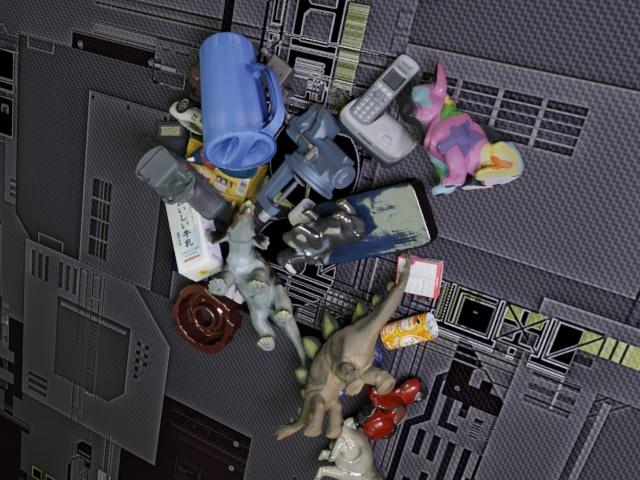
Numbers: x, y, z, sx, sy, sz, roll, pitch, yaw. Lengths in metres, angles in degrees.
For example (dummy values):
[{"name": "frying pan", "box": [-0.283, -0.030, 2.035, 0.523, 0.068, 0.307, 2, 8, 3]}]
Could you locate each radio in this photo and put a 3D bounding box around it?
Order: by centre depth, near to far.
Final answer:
[{"name": "radio", "box": [0.103, -0.035, 1.060, 0.230, 0.073, 0.131, -13, 97, 25]}]

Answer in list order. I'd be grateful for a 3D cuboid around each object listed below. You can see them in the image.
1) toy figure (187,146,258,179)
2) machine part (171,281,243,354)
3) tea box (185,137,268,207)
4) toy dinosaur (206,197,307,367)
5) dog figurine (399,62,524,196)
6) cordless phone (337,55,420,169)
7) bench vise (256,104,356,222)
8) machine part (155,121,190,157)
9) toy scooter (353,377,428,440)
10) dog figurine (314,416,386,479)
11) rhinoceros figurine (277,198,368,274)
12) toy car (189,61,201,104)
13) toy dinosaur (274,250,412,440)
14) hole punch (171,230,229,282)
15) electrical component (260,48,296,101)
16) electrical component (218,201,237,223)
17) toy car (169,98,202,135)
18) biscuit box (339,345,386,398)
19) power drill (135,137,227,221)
[{"name": "toy figure", "box": [-0.199, -0.162, 1.091, 0.155, 0.064, 0.058, 18, 72, 23]}, {"name": "machine part", "box": [-0.271, 0.182, 1.292, 0.180, 0.056, 0.179, 7, 107, 22]}, {"name": "tea box", "box": [-0.210, -0.150, 1.170, 0.170, 0.068, 0.098, 29, 112, 16]}, {"name": "toy dinosaur", "box": [-0.127, 0.097, 1.156, 0.131, 0.192, 0.404, -16, 125, 13]}, {"name": "dog figurine", "box": [0.242, -0.196, 0.935, 0.192, 0.108, 0.219, -10, 86, 3]}, {"name": "cordless phone", "box": [0.138, -0.236, 0.995, 0.147, 0.088, 0.184, 43, 98, 9]}, {"name": "bench vise", "box": [-0.047, -0.141, 1.044, 0.240, 0.128, 0.224, -46, 65, 12]}, {"name": "machine part", "box": [-0.335, -0.203, 1.230, 0.084, 0.039, 0.138, -1, 100, 15]}, {"name": "toy scooter", "box": [0.128, 0.346, 1.115, 0.184, 0.135, 0.075, -52, 41, 23]}, {"name": "dog figurine", "box": [0.105, 0.498, 1.195, 0.191, 0.121, 0.172, 27, 117, 0]}, {"name": "rhinoceros figurine", "box": [-0.002, -0.003, 1.032, 0.190, 0.073, 0.112, -24, 116, 20]}, {"name": "toy car", "box": [-0.200, -0.301, 1.130, 0.202, 0.053, 0.089, 33, 128, 11]}, {"name": "toy dinosaur", "box": [0.052, 0.228, 1.065, 0.471, 0.105, 0.199, -48, 42, 16]}, {"name": "hole punch", "box": [-0.273, 0.032, 1.237, 0.142, 0.092, 0.115, 16, 106, 23]}, {"name": "electrical component", "box": [-0.092, -0.328, 1.086, 0.102, 0.045, 0.078, 37, 102, 10]}, {"name": "electrical component", "box": [-0.211, -0.071, 1.217, 0.094, 0.021, 0.063, 6, 106, 22]}, {"name": "toy car", "box": [-0.237, -0.240, 1.133, 0.202, 0.073, 0.056, 32, 85, 30]}, {"name": "biscuit box", "box": [0.051, 0.297, 1.174, 0.202, 0.063, 0.059, -42, 84, 26]}, {"name": "power drill", "box": [-0.294, -0.130, 1.065, 0.232, 0.207, 0.086, 44, 86, -3]}]
